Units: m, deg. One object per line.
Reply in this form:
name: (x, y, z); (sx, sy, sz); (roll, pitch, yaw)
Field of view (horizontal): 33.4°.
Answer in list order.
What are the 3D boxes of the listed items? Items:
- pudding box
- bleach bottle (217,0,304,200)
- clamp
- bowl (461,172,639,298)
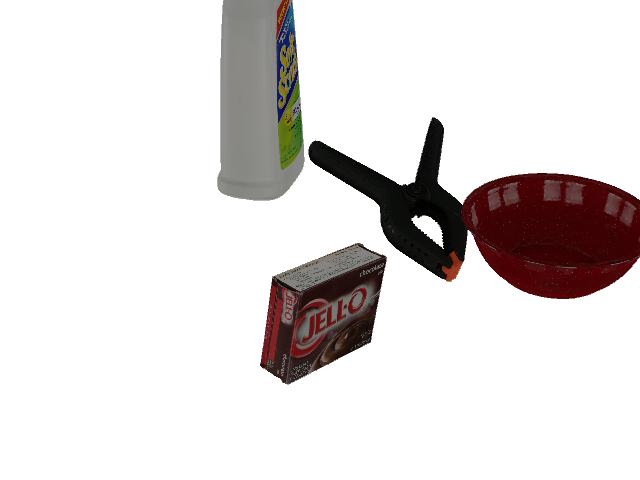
pudding box: (0.003, 0.060, 0.907); (0.039, 0.090, 0.113); (29, 34, 31)
bleach bottle: (-0.056, -0.169, 0.947); (0.068, 0.251, 0.102); (8, 30, 16)
clamp: (0.087, -0.045, 1.136); (0.164, 0.210, 0.036); (-8, -36, -17)
bowl: (0.197, 0.002, 0.898); (0.162, 0.055, 0.162); (0, 30, 0)
